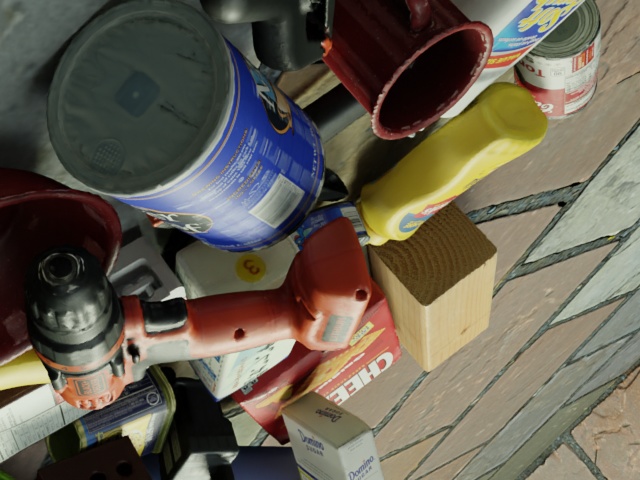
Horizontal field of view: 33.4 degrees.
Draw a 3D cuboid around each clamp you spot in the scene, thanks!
[{"bbox_3d":[-0.021,-0.130,0.552,0.120,0.039,0.171,-61,163,-19],"label":"clamp"},{"bbox_3d":[-0.032,-0.049,0.738,0.209,0.036,0.165,-26,158,-27],"label":"clamp"}]

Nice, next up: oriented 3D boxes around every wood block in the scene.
[{"bbox_3d":[0.113,0.046,1.071,0.090,0.090,0.206,-36,157,-10],"label":"wood block"}]

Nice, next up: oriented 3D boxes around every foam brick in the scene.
[{"bbox_3d":[-0.174,0.196,0.826,0.078,0.053,0.051,-18,150,-30],"label":"foam brick"}]

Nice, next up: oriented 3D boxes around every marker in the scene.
[{"bbox_3d":[-0.138,0.146,0.970,0.020,0.020,0.121,-30,156,-21],"label":"marker"}]

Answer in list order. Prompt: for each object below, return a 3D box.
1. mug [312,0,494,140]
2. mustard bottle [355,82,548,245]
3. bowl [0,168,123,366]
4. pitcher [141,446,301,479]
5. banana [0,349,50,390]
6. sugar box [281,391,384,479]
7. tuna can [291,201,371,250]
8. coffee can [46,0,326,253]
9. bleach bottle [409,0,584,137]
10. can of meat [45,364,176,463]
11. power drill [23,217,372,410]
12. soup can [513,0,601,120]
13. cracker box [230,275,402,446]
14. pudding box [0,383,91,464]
[{"bbox_3d":[0.044,-0.128,0.646,0.093,0.081,0.117,-35,157,-9],"label":"mug"},{"bbox_3d":[0.089,-0.050,0.863,0.192,0.058,0.096,-38,173,35],"label":"mustard bottle"},{"bbox_3d":[-0.192,0.012,0.586,0.162,0.055,0.162,-32,157,-16],"label":"bowl"},{"bbox_3d":[-0.108,0.259,1.035,0.242,0.149,0.145,7,125,-43],"label":"pitcher"},{"bbox_3d":[-0.212,0.090,0.670,0.197,0.037,0.070,-22,132,-30],"label":"banana"},{"bbox_3d":[0.024,0.233,0.984,0.048,0.093,0.176,-26,118,-28],"label":"sugar box"},{"bbox_3d":[-0.006,0.001,0.843,0.086,0.034,0.086,-23,172,-4],"label":"tuna can"},{"bbox_3d":[-0.067,-0.057,0.585,0.103,0.103,0.140,-42,157,7],"label":"coffee can"},{"bbox_3d":[0.140,-0.169,0.742,0.251,0.068,0.102,-48,157,27],"label":"bleach bottle"},{"bbox_3d":[-0.173,0.150,0.876,0.083,0.057,0.102,-20,151,-32],"label":"can of meat"},{"bbox_3d":[-0.069,0.037,0.604,0.187,0.057,0.184,-10,159,-12],"label":"power drill"},{"bbox_3d":[0.186,-0.148,0.843,0.068,0.068,0.102,-38,157,-3],"label":"soup can"},{"bbox_3d":[-0.008,0.111,1.033,0.164,0.072,0.213,-36,158,-5],"label":"cracker box"},{"bbox_3d":[-0.208,0.112,0.775,0.113,0.039,0.090,-27,156,-21],"label":"pudding box"}]
